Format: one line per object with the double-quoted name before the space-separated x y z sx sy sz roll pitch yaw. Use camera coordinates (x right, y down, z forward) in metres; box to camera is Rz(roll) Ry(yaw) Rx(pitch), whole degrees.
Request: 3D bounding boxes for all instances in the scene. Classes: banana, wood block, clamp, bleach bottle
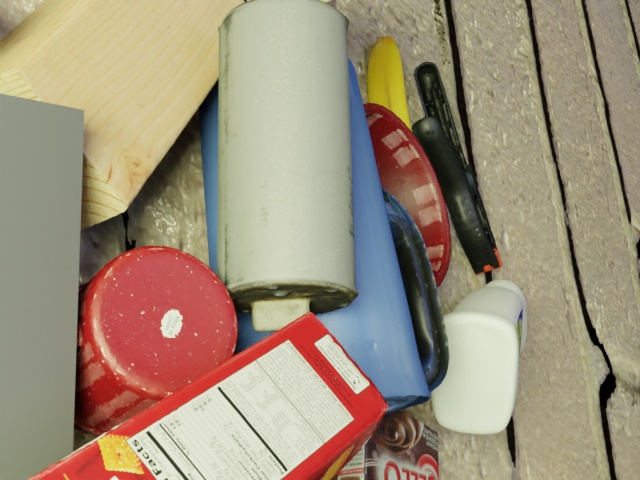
"banana" 0.067 -0.102 0.973 0.069 0.037 0.198 38 41 -73
"wood block" -0.126 -0.098 0.616 0.090 0.090 0.206 55 35 -25
"clamp" 0.128 -0.055 1.013 0.164 0.036 0.210 -67 138 -67
"bleach bottle" 0.150 0.081 0.938 0.250 0.068 0.102 -38 130 -70

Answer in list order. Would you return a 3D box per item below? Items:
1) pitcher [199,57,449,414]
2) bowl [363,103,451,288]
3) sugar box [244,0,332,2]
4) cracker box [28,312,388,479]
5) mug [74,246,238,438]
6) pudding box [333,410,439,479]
"pitcher" -0.005 0.001 0.698 0.149 0.145 0.243 48 32 -73
"bowl" 0.045 -0.028 0.874 0.161 0.055 0.162 33 48 -45
"sugar box" -0.017 -0.181 0.744 0.048 0.177 0.093 63 33 -13
"cracker box" -0.080 0.135 0.473 0.072 0.164 0.213 48 32 10
"mug" -0.105 0.053 0.555 0.117 0.082 0.093 0 70 -30
"pudding box" 0.048 0.172 0.789 0.113 0.039 0.090 35 46 -44
